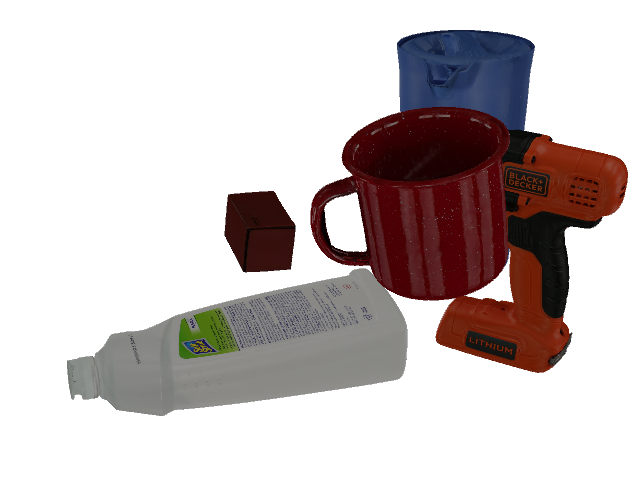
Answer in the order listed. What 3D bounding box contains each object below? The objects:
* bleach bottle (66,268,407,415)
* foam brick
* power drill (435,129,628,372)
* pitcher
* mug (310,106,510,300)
[{"bbox_3d":[-0.066,0.082,0.814,0.250,0.068,0.103,-7,28,-18],"label":"bleach bottle"},{"bbox_3d":[-0.063,-0.010,1.088,0.053,0.051,0.078,-4,31,-18],"label":"foam brick"},{"bbox_3d":[0.135,0.001,0.835,0.185,0.188,0.057,16,32,25],"label":"power drill"},{"bbox_3d":[0.148,-0.091,1.092,0.149,0.243,0.145,-10,25,-19],"label":"pitcher"},{"bbox_3d":[0.052,-0.017,0.607,0.117,0.081,0.093,-14,31,-5],"label":"mug"}]
